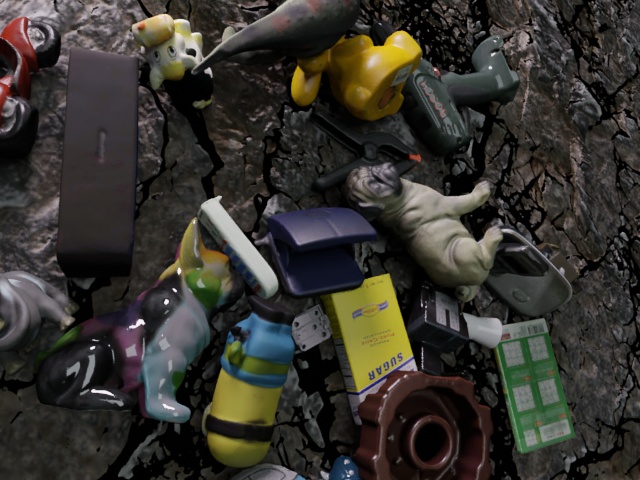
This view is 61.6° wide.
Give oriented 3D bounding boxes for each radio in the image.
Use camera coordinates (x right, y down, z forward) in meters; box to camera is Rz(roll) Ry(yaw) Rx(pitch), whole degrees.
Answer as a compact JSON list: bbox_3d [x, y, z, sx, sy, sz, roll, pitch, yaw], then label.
[{"bbox_3d":[-0.239,-0.074,0.588,0.073,0.131,0.229,4,75,-20],"label":"radio"}]

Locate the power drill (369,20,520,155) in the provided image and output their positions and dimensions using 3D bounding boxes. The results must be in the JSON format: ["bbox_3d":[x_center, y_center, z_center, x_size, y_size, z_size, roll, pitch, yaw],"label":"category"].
[{"bbox_3d":[0.204,-0.261,0.846,0.207,0.086,0.232,-23,87,-29],"label":"power drill"}]

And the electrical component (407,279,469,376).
[{"bbox_3d":[0.156,0.119,0.719,0.075,0.047,0.119,26,44,-12],"label":"electrical component"}]

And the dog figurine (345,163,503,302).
[{"bbox_3d":[0.124,-0.009,0.712,0.190,0.121,0.172,4,60,-18],"label":"dog figurine"}]

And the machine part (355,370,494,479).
[{"bbox_3d":[0.125,0.242,0.643,0.179,0.056,0.179,4,78,-21],"label":"machine part"}]

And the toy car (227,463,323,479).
[{"bbox_3d":[-0.065,0.296,0.574,0.162,0.109,0.103,-26,69,-34],"label":"toy car"}]

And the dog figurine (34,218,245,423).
[{"bbox_3d":[-0.185,0.080,0.585,0.191,0.108,0.219,14,66,-15],"label":"dog figurine"}]

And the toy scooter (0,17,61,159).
[{"bbox_3d":[-0.377,-0.178,0.593,0.135,0.075,0.184,11,68,-19],"label":"toy scooter"}]

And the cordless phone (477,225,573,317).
[{"bbox_3d":[0.290,0.046,0.733,0.146,0.184,0.089,45,91,-1],"label":"cordless phone"}]

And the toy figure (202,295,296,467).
[{"bbox_3d":[-0.077,0.157,0.594,0.082,0.089,0.180,19,91,-12],"label":"toy figure"}]

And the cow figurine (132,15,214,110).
[{"bbox_3d":[-0.170,-0.203,0.636,0.068,0.167,0.098,-20,99,3],"label":"cow figurine"}]

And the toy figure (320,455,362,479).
[{"bbox_3d":[0.040,0.335,0.629,0.064,0.058,0.154,11,68,-46],"label":"toy figure"}]

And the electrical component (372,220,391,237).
[{"bbox_3d":[0.092,-0.037,0.771,0.094,0.021,0.063,-39,92,-26],"label":"electrical component"}]

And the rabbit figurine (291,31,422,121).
[{"bbox_3d":[0.029,-0.245,0.765,0.162,0.121,0.173,-34,71,-27],"label":"rabbit figurine"}]

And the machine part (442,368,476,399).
[{"bbox_3d":[0.178,0.245,0.720,0.084,0.039,0.139,3,72,-29],"label":"machine part"}]

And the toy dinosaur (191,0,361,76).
[{"bbox_3d":[-0.011,-0.309,0.685,0.192,0.131,0.405,6,55,10],"label":"toy dinosaur"}]

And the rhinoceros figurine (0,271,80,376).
[{"bbox_3d":[-0.292,0.060,0.498,0.073,0.190,0.112,-41,98,-13],"label":"rhinoceros figurine"}]

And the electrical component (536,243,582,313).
[{"bbox_3d":[0.368,0.053,0.847,0.078,0.045,0.102,-45,92,3],"label":"electrical component"}]

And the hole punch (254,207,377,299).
[{"bbox_3d":[-0.001,-0.002,0.670,0.142,0.092,0.116,-11,49,-20],"label":"hole punch"}]
